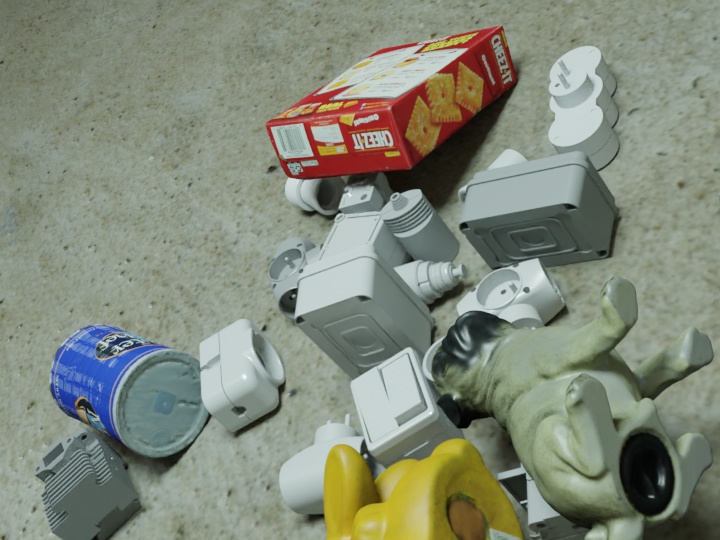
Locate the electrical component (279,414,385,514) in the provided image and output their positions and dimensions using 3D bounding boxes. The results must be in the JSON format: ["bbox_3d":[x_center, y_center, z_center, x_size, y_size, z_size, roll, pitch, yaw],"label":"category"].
[{"bbox_3d":[-0.020,0.151,0.872,0.077,0.043,0.079,-22,40,25],"label":"electrical component"}]

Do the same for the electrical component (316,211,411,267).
[{"bbox_3d":[0.000,0.000,1.000,0.062,0.061,0.096,-3,50,40],"label":"electrical component"}]

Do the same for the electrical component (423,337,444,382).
[{"bbox_3d":[0.081,0.083,0.842,0.045,0.055,0.045,-24,39,21],"label":"electrical component"}]

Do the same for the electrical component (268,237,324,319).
[{"bbox_3d":[-0.046,-0.001,1.057,0.079,0.044,0.077,-29,37,17],"label":"electrical component"}]

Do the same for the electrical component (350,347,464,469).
[{"bbox_3d":[0.034,0.109,0.853,0.062,0.061,0.096,-33,36,11],"label":"electrical component"}]

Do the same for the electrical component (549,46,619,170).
[{"bbox_3d":[0.197,-0.159,0.980,0.052,0.073,0.138,-18,41,28],"label":"electrical component"}]

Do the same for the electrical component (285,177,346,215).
[{"bbox_3d":[-0.048,-0.084,1.147,0.055,0.045,0.045,15,63,50],"label":"electrical component"}]

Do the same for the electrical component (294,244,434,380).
[{"bbox_3d":[0.005,0.039,0.910,0.078,0.113,0.057,-20,43,26],"label":"electrical component"}]

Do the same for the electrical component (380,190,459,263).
[{"bbox_3d":[0.052,-0.040,0.978,0.043,0.081,0.043,-24,38,21],"label":"electrical component"}]

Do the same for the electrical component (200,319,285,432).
[{"bbox_3d":[-0.110,0.095,1.005,0.059,0.053,0.095,-31,37,13],"label":"electrical component"}]

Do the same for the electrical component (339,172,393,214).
[{"bbox_3d":[0.014,-0.062,1.058,0.048,0.055,0.066,-13,44,33],"label":"electrical component"}]

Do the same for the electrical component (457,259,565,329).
[{"bbox_3d":[0.125,0.039,0.860,0.077,0.044,0.079,-31,37,13],"label":"electrical component"}]

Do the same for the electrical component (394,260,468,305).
[{"bbox_3d":[0.058,0.010,0.954,0.078,0.040,0.040,-17,42,29],"label":"electrical component"}]

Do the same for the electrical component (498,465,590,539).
[{"bbox_3d":[0.139,0.152,0.728,0.081,0.042,0.063,-21,39,26],"label":"electrical component"}]

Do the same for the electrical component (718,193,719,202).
[{"bbox_3d":[0.295,-0.045,0.796,0.043,0.043,0.062,-28,38,16],"label":"electrical component"}]

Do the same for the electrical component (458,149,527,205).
[{"bbox_3d":[0.128,-0.079,0.987,0.065,0.044,0.044,-46,36,-16],"label":"electrical component"}]

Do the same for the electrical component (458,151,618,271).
[{"bbox_3d":[0.149,-0.047,0.901,0.113,0.078,0.057,-9,49,36],"label":"electrical component"}]
